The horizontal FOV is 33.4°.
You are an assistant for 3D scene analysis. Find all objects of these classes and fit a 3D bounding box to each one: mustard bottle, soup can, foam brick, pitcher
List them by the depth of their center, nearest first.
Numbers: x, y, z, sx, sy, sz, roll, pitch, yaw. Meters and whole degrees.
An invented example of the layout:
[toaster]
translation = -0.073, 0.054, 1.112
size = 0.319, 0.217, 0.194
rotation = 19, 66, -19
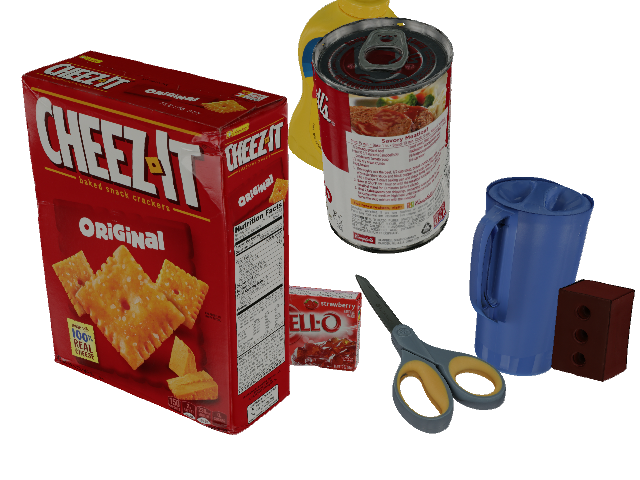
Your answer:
[soup can]
translation = 0.033, -0.052, 0.544
size = 0.068, 0.102, 0.068
rotation = -3, 41, 3
[mustard bottle]
translation = 0.028, -0.143, 0.895
size = 0.096, 0.192, 0.058
rotation = 21, 45, 13
[foam brick]
translation = 0.244, 0.080, 0.957
size = 0.053, 0.078, 0.051
rotation = 12, 17, 37
[pitcher]
translation = 0.258, 0.050, 1.369
size = 0.149, 0.243, 0.145
rotation = 5, 23, 2

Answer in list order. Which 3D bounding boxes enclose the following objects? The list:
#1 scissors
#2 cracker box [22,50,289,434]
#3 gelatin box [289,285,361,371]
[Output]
[scissors]
translation = 0.088, 0.082, 0.866
size = 0.096, 0.016, 0.202
rotation = -3, 33, -5
[cracker box]
translation = -0.104, 0.002, 0.686
size = 0.164, 0.214, 0.072
rotation = 17, 32, 30
[gelatin box]
translation = -0.006, 0.084, 1.029
size = 0.089, 0.073, 0.030
rotation = 5, 15, 9
